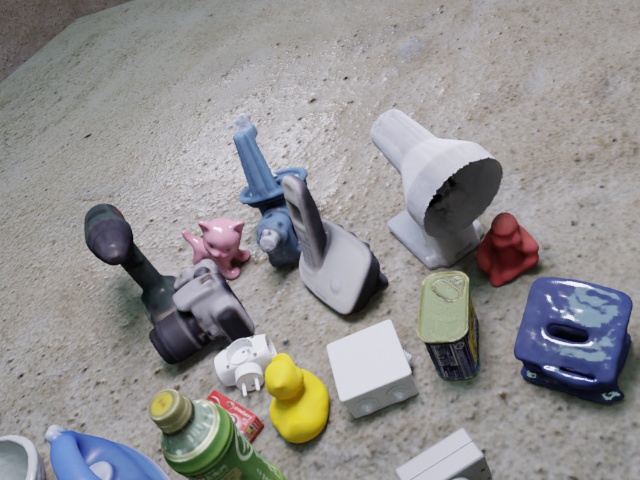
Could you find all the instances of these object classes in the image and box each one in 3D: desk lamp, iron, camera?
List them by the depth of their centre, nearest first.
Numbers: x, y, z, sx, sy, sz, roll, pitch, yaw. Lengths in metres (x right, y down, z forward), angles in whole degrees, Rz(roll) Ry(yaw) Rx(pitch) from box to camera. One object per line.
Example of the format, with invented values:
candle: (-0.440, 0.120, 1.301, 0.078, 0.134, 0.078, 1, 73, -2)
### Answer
iron: (-0.266, 0.282, 0.671, 0.119, 0.142, 0.257, -45, 42, -20)
desk lamp: (0.146, -0.062, 0.759, 0.118, 0.214, 0.202, -33, 39, -7)
camera: (-0.191, 0.108, 0.854, 0.137, 0.101, 0.142, -35, 39, -9)

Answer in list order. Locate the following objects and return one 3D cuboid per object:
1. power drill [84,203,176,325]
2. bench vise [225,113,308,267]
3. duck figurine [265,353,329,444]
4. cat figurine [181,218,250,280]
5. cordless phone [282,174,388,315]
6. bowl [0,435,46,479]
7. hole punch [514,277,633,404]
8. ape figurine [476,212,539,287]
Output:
power drill: (-0.296, 0.035, 0.908, 0.076, 0.209, 0.228, -37, 40, -12)
bench vise: (-0.073, -0.081, 0.901, 0.121, 0.220, 0.207, -27, 39, 0)
duck figurine: (-0.036, 0.185, 0.692, 0.077, 0.086, 0.104, -23, 39, 6)
cat figurine: (-0.174, 0.003, 0.948, 0.127, 0.118, 0.067, 2, 47, 32)
cordless phone: (0.007, 0.003, 0.790, 0.094, 0.185, 0.147, -40, 40, -16)
bowl: (-0.418, 0.346, 0.740, 0.167, 0.075, 0.167, -16, 40, 14)
hole punch: (0.268, 0.104, 0.604, 0.108, 0.091, 0.101, 10, 52, 37)
ape figurine: (0.238, 0.004, 0.731, 0.077, 0.092, 0.076, 2, 47, 32)
